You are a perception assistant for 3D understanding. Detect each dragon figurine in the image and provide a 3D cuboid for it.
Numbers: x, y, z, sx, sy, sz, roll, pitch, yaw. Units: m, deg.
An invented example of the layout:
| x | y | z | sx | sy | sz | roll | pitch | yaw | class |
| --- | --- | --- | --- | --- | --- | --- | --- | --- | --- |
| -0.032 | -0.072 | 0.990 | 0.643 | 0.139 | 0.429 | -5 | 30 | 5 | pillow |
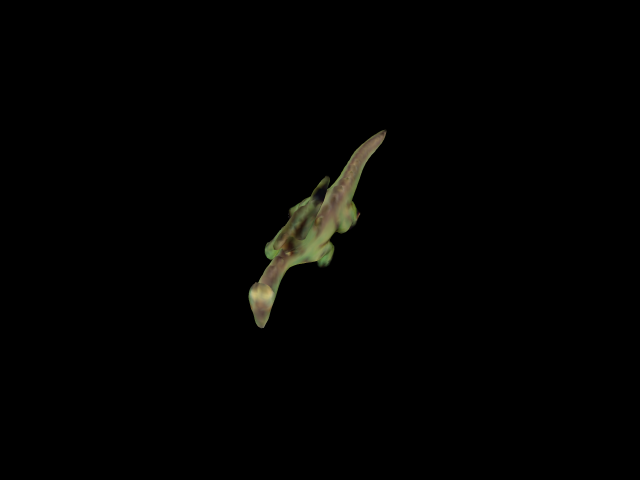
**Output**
| x | y | z | sx | sy | sz | roll | pitch | yaw | class |
| --- | --- | --- | --- | --- | --- | --- | --- | --- | --- |
| 0.003 | -0.043 | 0.850 | 0.122 | 0.411 | 0.242 | 32 | -3 | 1 | dragon figurine |
